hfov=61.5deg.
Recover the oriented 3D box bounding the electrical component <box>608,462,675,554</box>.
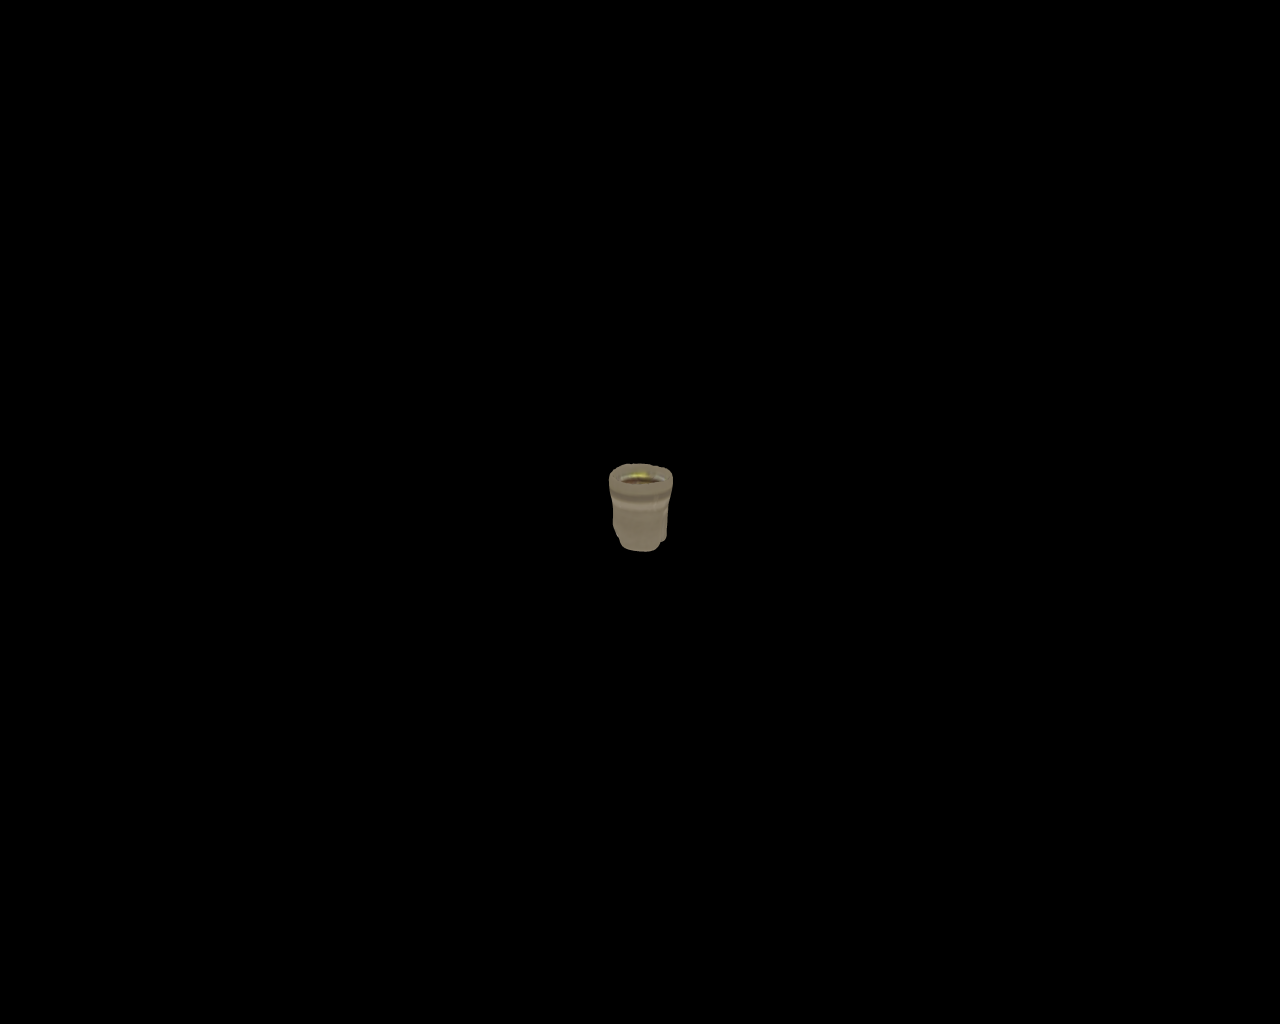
[{"bbox_3d":[0.001,-0.003,0.650,0.040,0.046,0.040,0,21,0],"label":"electrical component"}]
